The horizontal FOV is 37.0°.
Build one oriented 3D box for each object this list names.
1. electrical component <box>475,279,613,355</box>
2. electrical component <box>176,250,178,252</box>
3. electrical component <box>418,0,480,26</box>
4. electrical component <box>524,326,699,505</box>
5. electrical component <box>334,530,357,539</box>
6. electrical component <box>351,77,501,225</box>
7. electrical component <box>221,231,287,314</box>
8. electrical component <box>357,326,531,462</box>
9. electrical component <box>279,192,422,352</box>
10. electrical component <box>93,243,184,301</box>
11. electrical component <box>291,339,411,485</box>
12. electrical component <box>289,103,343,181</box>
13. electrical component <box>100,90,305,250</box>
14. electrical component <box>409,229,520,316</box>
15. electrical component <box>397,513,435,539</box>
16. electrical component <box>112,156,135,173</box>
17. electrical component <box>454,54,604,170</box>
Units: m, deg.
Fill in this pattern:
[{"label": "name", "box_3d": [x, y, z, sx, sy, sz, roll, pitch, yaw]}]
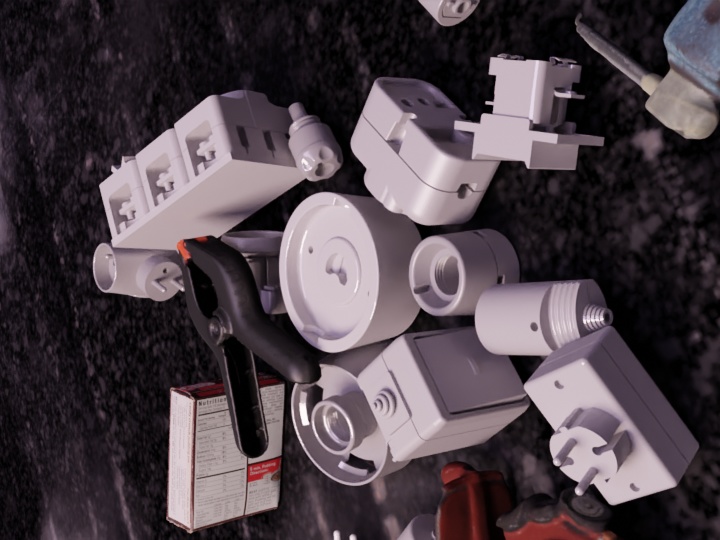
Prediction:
[{"label": "electrical component", "box_3d": [0.111, 0.028, 0.624, 0.081, 0.043, 0.043, -4, 90, 50]}, {"label": "electrical component", "box_3d": [-0.152, -0.037, 0.938, 0.046, 0.040, 0.040, 55, 131, 25]}, {"label": "electrical component", "box_3d": [0.047, -0.187, 0.686, 0.065, 0.044, 0.044, 54, 131, 26]}, {"label": "electrical component", "box_3d": [0.125, 0.087, 0.566, 0.083, 0.076, 0.047, 53, 136, -3]}, {"label": "electrical component", "box_3d": [-0.008, 0.228, 0.782, 0.066, 0.047, 0.076, -3, 91, 50]}, {"label": "electrical component", "box_3d": [0.039, -0.073, 0.691, 0.095, 0.054, 0.059, 52, 132, 37]}, {"label": "electrical component", "box_3d": [-0.081, 0.000, 0.842, 0.078, 0.058, 0.057, 10, 103, 49]}, {"label": "electrical component", "box_3d": [0.049, 0.073, 0.661, 0.061, 0.096, 0.061, -47, 58, 40]}, {"label": "electrical component", "box_3d": [0.000, 0.000, 0.741, 0.108, 0.060, 0.108, 6, 98, 50]}, {"label": "electrical component", "box_3d": [-0.183, 0.003, 0.948, 0.079, 0.077, 0.044, 31, 116, 44]}, {"label": "electrical component", "box_3d": [0.000, 0.100, 0.767, 0.099, 0.064, 0.099, 16, 114, 38]}, {"label": "electrical component", "box_3d": [-0.037, -0.098, 0.799, 0.035, 0.035, 0.061, -49, 55, 40]}, {"label": "electrical component", "box_3d": [-0.122, -0.075, 0.841, 0.150, 0.089, 0.061, -30, 70, 36]}, {"label": "electrical component", "box_3d": [0.064, 0.002, 0.675, 0.055, 0.047, 0.055, 6, 98, 50]}, {"label": "electrical component", "box_3d": [0.038, 0.200, 0.729, 0.040, 0.040, 0.078, 55, 131, 32]}, {"label": "electrical component", "box_3d": [-0.192, -0.067, 0.981, 0.081, 0.042, 0.063, 37, 122, 43]}, {"label": "electrical component", "box_3d": [0.100, -0.093, 0.630, 0.081, 0.042, 0.063, 17, 104, 48]}]
